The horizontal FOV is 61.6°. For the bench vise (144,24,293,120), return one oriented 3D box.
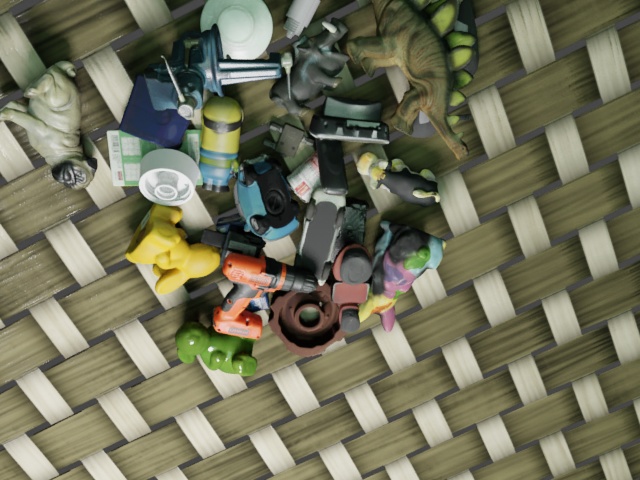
[{"bbox_3d":[-0.165,-0.286,0.907,0.241,0.224,0.128,-4,127,-4],"label":"bench vise"}]

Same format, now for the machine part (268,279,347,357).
[{"bbox_3d":[-0.023,0.159,1.155,0.179,0.056,0.179,-1,108,-5],"label":"machine part"}]

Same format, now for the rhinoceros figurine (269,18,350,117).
[{"bbox_3d":[-0.013,-0.315,0.988,0.112,0.073,0.190,41,103,-6],"label":"rhinoceros figurine"}]

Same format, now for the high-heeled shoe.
[{"bbox_3d":[0.219,-0.319,1.018,0.145,0.086,0.248,3,92,26],"label":"high-heeled shoe"}]

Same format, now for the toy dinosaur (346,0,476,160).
[{"bbox_3d":[0.155,-0.355,0.946,0.199,0.105,0.471,-30,93,18],"label":"toy dinosaur"}]

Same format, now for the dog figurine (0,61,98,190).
[{"bbox_3d":[-0.458,-0.204,0.982,0.172,0.121,0.190,-36,122,11],"label":"dog figurine"}]

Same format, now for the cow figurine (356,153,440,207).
[{"bbox_3d":[0.152,-0.115,1.053,0.167,0.098,0.068,18,113,-11],"label":"cow figurine"}]

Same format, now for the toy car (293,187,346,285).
[{"bbox_3d":[-0.002,-0.003,1.040,0.073,0.056,0.201,13,111,-4],"label":"toy car"}]

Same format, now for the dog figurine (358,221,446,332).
[{"bbox_3d":[0.152,0.081,1.084,0.108,0.192,0.219,19,91,-17],"label":"dog figurine"}]

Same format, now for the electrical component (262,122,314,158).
[{"bbox_3d":[-0.060,-0.191,1.048,0.094,0.021,0.063,20,106,-12],"label":"electrical component"}]

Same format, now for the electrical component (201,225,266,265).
[{"bbox_3d":[-0.168,0.010,1.031,0.119,0.048,0.074,18,105,-13],"label":"electrical component"}]

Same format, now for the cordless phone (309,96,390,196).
[{"bbox_3d":[0.059,-0.162,0.980,0.147,0.184,0.088,3,153,-15],"label":"cordless phone"}]

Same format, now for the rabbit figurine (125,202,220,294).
[{"bbox_3d":[-0.283,0.031,1.062,0.173,0.122,0.162,23,109,-32],"label":"rabbit figurine"}]

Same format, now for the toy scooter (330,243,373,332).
[{"bbox_3d":[0.058,0.078,1.060,0.075,0.135,0.183,3,112,-4],"label":"toy scooter"}]

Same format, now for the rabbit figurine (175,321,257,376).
[{"bbox_3d":[-0.229,0.205,1.110,0.170,0.159,0.121,29,63,-42],"label":"rabbit figurine"}]

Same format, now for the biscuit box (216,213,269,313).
[{"bbox_3d":[-0.156,0.050,1.103,0.063,0.059,0.202,-14,110,0],"label":"biscuit box"}]

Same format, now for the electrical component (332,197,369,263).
[{"bbox_3d":[0.034,-0.021,1.096,0.115,0.058,0.134,5,108,-4],"label":"electrical component"}]

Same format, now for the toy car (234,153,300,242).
[{"bbox_3d":[-0.116,-0.076,1.020,0.109,0.103,0.161,-31,106,-41],"label":"toy car"}]

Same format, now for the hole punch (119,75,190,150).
[{"bbox_3d":[-0.295,-0.230,0.974,0.116,0.092,0.142,20,95,-11],"label":"hole punch"}]

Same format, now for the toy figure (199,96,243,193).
[{"bbox_3d":[-0.185,-0.177,1.006,0.082,0.089,0.180,5,106,-23],"label":"toy figure"}]
